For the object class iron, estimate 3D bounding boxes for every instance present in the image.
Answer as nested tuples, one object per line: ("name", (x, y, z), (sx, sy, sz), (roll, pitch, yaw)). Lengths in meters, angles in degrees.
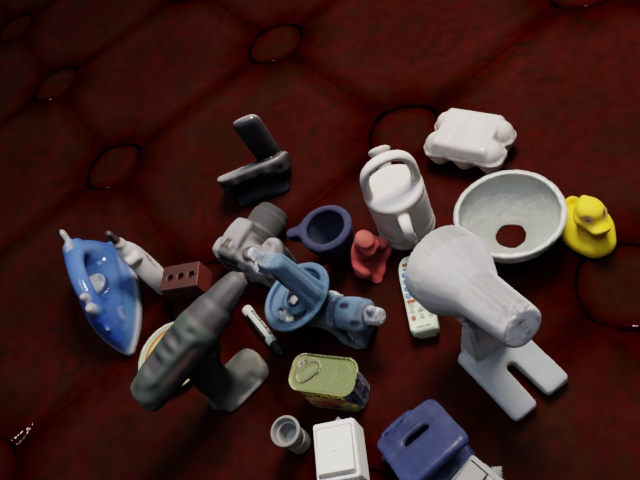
("iron", (-0.417, 0.091, 1.067), (0.118, 0.142, 0.257), (-34, 52, -2))

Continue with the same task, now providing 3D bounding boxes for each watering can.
("watering can", (0.118, -0.079, 0.934), (0.101, 0.195, 0.172), (-37, 52, -5))

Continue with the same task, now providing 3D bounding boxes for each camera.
("camera", (-0.108, -0.001, 1.031), (0.142, 0.101, 0.137), (19, 66, 31))

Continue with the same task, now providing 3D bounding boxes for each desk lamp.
("desk lamp", (0.221, 0.103, 0.756), (0.118, 0.214, 0.202), (-38, 52, -6))

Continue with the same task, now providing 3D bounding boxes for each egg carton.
("egg carton", (0.267, -0.176, 1.021), (0.149, 0.070, 0.107), (17, 65, 30))

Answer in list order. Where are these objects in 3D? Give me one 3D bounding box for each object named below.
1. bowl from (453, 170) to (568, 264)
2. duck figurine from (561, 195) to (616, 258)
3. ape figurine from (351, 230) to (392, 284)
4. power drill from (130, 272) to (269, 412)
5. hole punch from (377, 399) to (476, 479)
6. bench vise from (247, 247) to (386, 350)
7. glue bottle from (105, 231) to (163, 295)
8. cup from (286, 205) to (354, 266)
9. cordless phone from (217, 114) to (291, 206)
("bowl", (0.299, -0.025, 0.901), (0.167, 0.075, 0.167), (-11, 54, 15))
("duck figurine", (0.400, -0.034, 0.859), (0.077, 0.086, 0.104), (-25, 52, 5))
("ape figurine", (0.080, 0.018, 0.948), (0.078, 0.092, 0.076), (-35, 52, -3))
("power drill", (-0.162, 0.173, 0.865), (0.230, 0.209, 0.075), (-45, 53, -11))
("hole punch", (0.133, 0.271, 0.754), (0.109, 0.091, 0.100), (-38, 52, -6))
("bench vise", (-0.007, 0.074, 0.864), (0.207, 0.220, 0.121), (-7, 55, 18))
("glue bottle", (-0.339, 0.034, 1.054), (0.037, 0.174, 0.078), (-41, 52, -8))
("cup", (0.009, 0.004, 0.985), (0.117, 0.095, 0.091), (-7, 55, 17))
("cordless phone", (-0.144, -0.163, 1.103), (0.147, 0.185, 0.094), (-22, 52, 7))
